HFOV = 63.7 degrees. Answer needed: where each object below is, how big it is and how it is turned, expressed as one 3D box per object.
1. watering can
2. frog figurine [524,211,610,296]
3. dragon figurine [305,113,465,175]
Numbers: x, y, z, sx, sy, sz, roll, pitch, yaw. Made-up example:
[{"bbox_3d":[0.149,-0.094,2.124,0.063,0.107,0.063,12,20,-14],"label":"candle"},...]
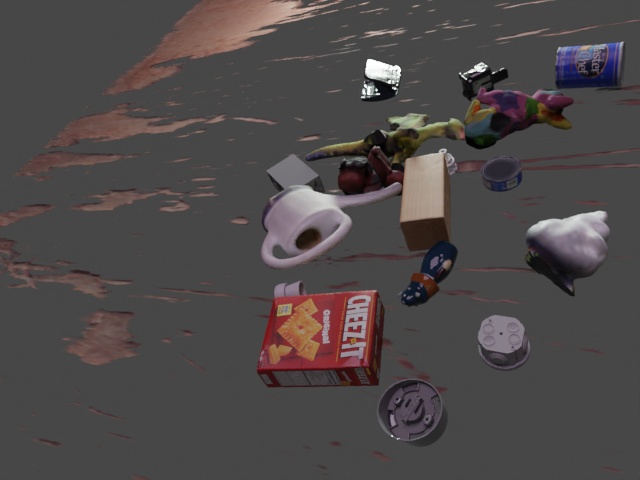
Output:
[{"bbox_3d":[0.004,-0.060,1.186,0.350,0.102,0.228,-34,40,-14],"label":"watering can"},{"bbox_3d":[0.444,-0.003,0.897,0.160,0.121,0.139,-42,22,-3],"label":"frog figurine"},{"bbox_3d":[0.182,-0.267,1.349,0.410,0.120,0.247,5,32,28],"label":"dragon figurine"}]
